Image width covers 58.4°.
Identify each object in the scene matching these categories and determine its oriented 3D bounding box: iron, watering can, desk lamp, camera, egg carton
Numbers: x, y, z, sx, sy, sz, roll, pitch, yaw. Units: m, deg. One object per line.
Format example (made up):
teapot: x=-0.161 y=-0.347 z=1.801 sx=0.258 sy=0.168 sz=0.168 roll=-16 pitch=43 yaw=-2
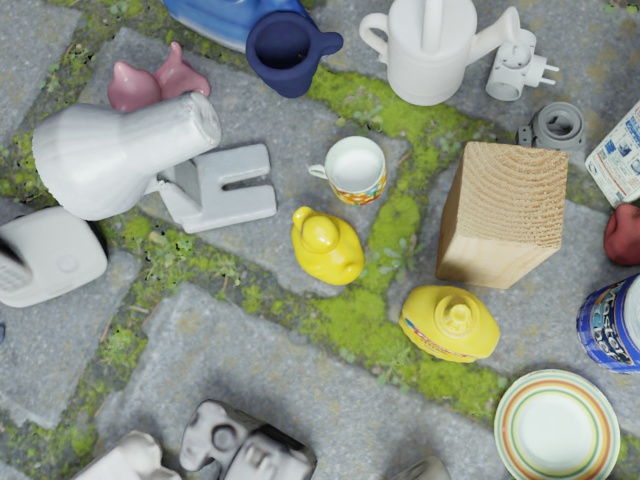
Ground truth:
iron: x=-0.104 y=-0.326 z=0.726 sx=0.258 sy=0.141 sz=0.119 roll=29 pitch=81 yaw=11
watering can: x=0.135 y=-0.245 z=0.656 sx=0.173 sy=0.194 sz=0.101 roll=-15 pitch=75 yaw=2
desk lamp: x=-0.169 y=-0.086 z=0.636 sx=0.203 sy=0.213 sz=0.118 roll=-12 pitch=75 yaw=3
camera: x=-0.093 y=0.259 z=0.604 sx=0.143 sy=0.101 sz=0.137 roll=26 pitch=80 yaw=11
egg carton: x=-0.223 y=0.289 z=0.625 sx=0.150 sy=0.069 sz=0.107 roll=-39 pitch=76 yaw=-5

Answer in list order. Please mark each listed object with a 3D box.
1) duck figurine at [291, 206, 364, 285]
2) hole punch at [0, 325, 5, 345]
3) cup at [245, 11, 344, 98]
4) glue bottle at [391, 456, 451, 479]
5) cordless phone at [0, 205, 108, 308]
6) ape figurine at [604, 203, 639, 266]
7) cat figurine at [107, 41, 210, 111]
duck figurine: x=0.006 y=0.002 z=0.664 sx=0.077 sy=0.086 sz=0.104 roll=-41 pitch=76 yaw=-5
hole punch: x=-0.456 y=0.121 z=0.677 sx=0.101 sy=0.091 sz=0.109 roll=39 pitch=83 yaw=13
cup: x=-0.027 y=-0.224 z=0.718 sx=0.117 sy=0.095 sz=0.091 roll=-9 pitch=76 yaw=3
glue bottle: x=0.095 y=0.250 z=0.550 sx=0.078 sy=0.173 sz=0.037 roll=-30 pitch=75 yaw=-2
cordless phone: x=-0.342 y=0.007 z=0.645 sx=0.147 sy=0.185 sz=0.094 roll=-24 pitch=75 yaw=-1
ape figurine: x=0.358 y=-0.010 z=0.630 sx=0.076 sy=0.092 sz=0.077 roll=-30 pitch=75 yaw=-2
cat figurine: x=-0.211 y=-0.192 z=0.716 sx=0.067 sy=0.118 sz=0.128 roll=40 pitch=83 yaw=13
